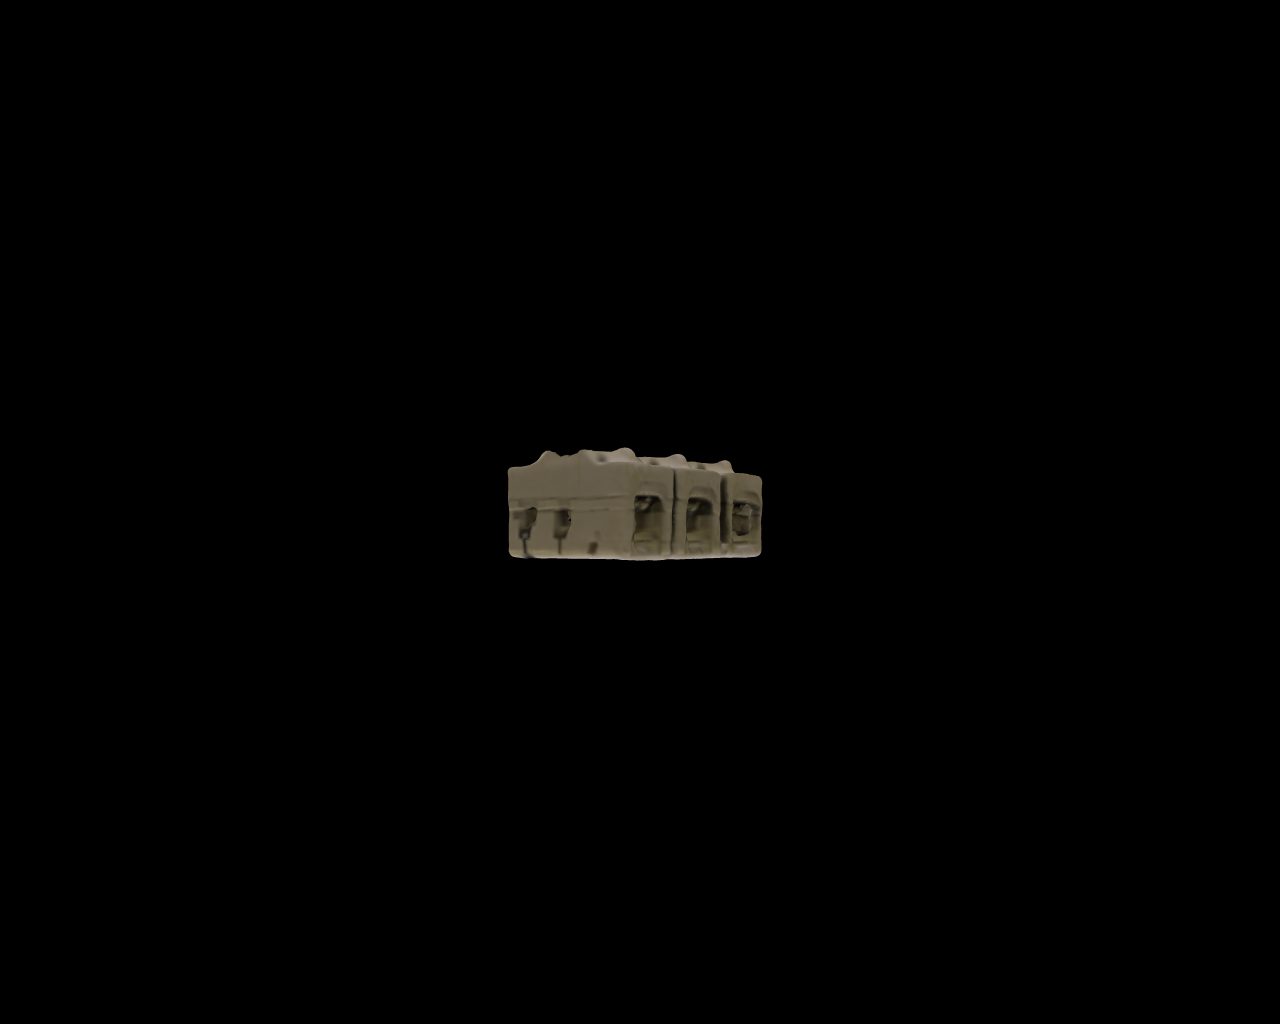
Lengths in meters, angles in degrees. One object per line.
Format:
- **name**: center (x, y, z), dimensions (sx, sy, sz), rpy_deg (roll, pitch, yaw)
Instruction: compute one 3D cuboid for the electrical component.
- **electrical component**: center (0.001, -0.003, 0.650), dimensions (0.089, 0.061, 0.150), rpy_deg (-2, -3, 36)
